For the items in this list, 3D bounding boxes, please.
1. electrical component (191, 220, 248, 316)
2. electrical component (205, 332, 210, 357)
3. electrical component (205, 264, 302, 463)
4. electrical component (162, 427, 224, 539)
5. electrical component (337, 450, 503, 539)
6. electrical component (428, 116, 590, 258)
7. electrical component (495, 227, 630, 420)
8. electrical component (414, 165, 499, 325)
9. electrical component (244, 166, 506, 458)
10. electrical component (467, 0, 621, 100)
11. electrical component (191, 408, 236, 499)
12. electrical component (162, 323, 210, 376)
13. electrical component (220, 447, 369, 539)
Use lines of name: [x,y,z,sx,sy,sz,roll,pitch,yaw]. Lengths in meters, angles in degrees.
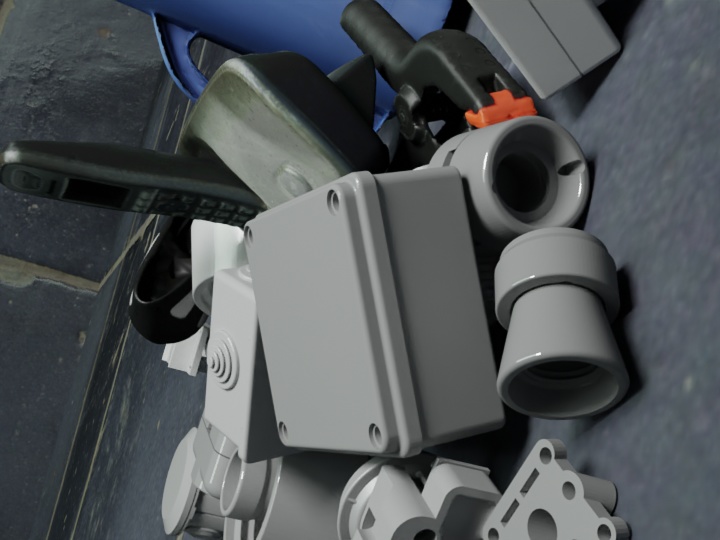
electrical component: [-0.056,0.004,0.689,0.108,0.108,0.060,135,141,-56]
electrical component: [-0.076,0.039,0.797,0.059,0.054,0.095,-141,69,-71]
electrical component: [-0.030,0.042,0.549,0.048,0.100,0.099,27,117,49]
electrical component: [-0.115,0.162,0.807,0.080,0.051,0.080,-163,90,-73]
electrical component: [0.023,0.106,0.424,0.057,0.058,0.078,-129,57,-66]
electrical component: [0.061,-0.035,0.445,0.047,0.055,0.055,-13,62,66]
electrical component: [0.070,0.019,0.382,0.045,0.045,0.055,127,154,-48]
electrical component: [0.041,-0.003,0.488,0.043,0.043,0.081,130,138,-51]
electrical component: [0.002,0.020,0.454,0.109,0.056,0.108,-15,85,62]
electrical component: [0.087,-0.124,0.445,0.077,0.065,0.047,-33,33,18]
electrical component: [-0.080,0.121,0.731,0.095,0.054,0.059,-144,72,-72]
electrical component: [-0.132,0.068,0.925,0.081,0.064,0.042,-166,94,-72]
electrical component: [-0.044,0.125,0.608,0.108,0.060,0.108,-163,90,-73]
